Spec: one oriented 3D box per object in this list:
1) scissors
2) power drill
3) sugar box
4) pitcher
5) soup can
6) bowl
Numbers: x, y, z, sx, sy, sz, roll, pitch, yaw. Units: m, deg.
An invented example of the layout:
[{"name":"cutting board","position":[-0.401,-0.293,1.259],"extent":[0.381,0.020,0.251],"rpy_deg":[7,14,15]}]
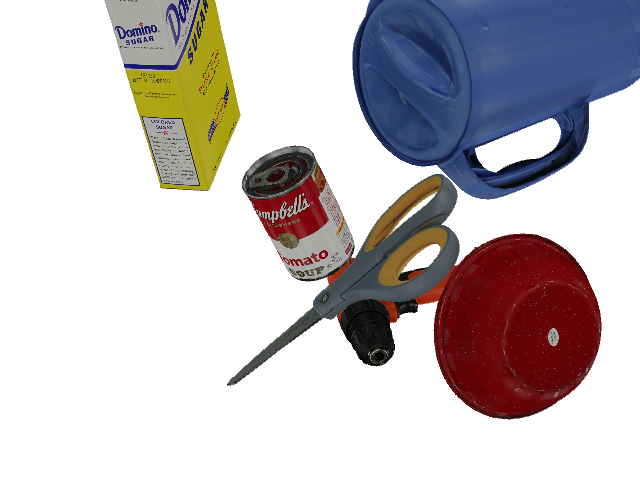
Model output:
[{"name":"scissors","position":[0.016,0.042,0.663],"extent":[0.016,0.202,0.096],"rpy_deg":[38,10,-26]},{"name":"power drill","position":[0.109,0.067,1.139],"extent":[0.187,0.057,0.184],"rpy_deg":[-4,29,-9]},{"name":"sugar box","position":[-0.100,-0.130,0.755],"extent":[0.048,0.093,0.176],"rpy_deg":[6,-42,11]},{"name":"pitcher","position":[0.159,-0.140,0.856],"extent":[0.242,0.149,0.145],"rpy_deg":[-19,35,-33]},{"name":"soup can","position":[-0.018,-0.023,0.935],"extent":[0.068,0.102,0.068],"rpy_deg":[-17,37,13]},{"name":"bowl","position":[0.178,0.076,0.894],"extent":[0.161,0.162,0.055],"rpy_deg":[0,5,-21]}]
